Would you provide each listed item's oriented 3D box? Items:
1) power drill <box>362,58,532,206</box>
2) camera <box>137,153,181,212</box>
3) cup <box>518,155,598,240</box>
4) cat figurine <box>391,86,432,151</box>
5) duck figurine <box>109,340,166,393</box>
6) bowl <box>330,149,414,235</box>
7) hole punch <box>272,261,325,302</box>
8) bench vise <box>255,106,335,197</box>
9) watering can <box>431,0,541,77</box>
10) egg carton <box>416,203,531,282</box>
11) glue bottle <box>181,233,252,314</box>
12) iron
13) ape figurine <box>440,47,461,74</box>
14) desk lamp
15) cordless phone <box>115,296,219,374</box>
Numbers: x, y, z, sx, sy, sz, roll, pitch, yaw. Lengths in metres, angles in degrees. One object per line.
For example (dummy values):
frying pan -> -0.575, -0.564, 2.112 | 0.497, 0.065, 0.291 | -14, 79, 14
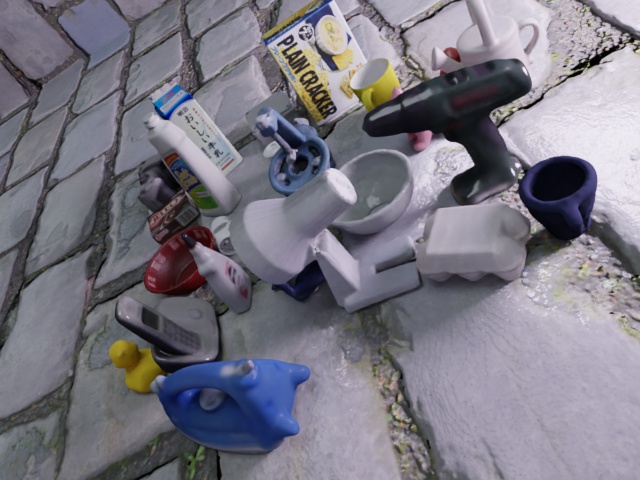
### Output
power drill -> 0.200, -0.150, 0.824 | 0.229, 0.209, 0.075 | -28, 39, 12
camera -> -0.350, -0.151, 1.337 | 0.136, 0.101, 0.143 | -22, 41, 19
cup -> 0.310, -0.036, 0.718 | 0.091, 0.095, 0.117 | -23, 41, 18
cat figurine -> 0.168, -0.221, 0.993 | 0.127, 0.118, 0.067 | -29, 39, 11
duck figurine -> -0.315, 0.205, 0.967 | 0.077, 0.086, 0.104 | -49, 40, -14
bowl -> 0.086, -0.066, 0.937 | 0.167, 0.075, 0.167 | -21, 41, 20
hole punch -> -0.045, 0.030, 0.928 | 0.109, 0.091, 0.100 | -48, 40, -13
bench vise -> -0.056, -0.164, 1.027 | 0.121, 0.220, 0.207 | -33, 39, 6
watering can -> 0.272, -0.325, 0.954 | 0.173, 0.195, 0.100 | -35, 39, 3
egg carton -> 0.206, 0.005, 0.777 | 0.149, 0.070, 0.107 | -5, 49, 34
glue bottle -> -0.173, 0.046, 0.945 | 0.037, 0.174, 0.078 | -26, 40, 15
iron -> -0.149, 0.213, 0.786 | 0.257, 0.142, 0.118 | -14, 44, 27
ape figurine -> 0.246, -0.307, 1.039 | 0.078, 0.092, 0.076 | -32, 39, 7
desk lamp -> 0.007, 0.003, 0.816 | 0.203, 0.214, 0.118 | -23, 41, 18
cordless phone -> -0.247, 0.124, 0.915 | 0.094, 0.186, 0.147 | -32, 39, 8
